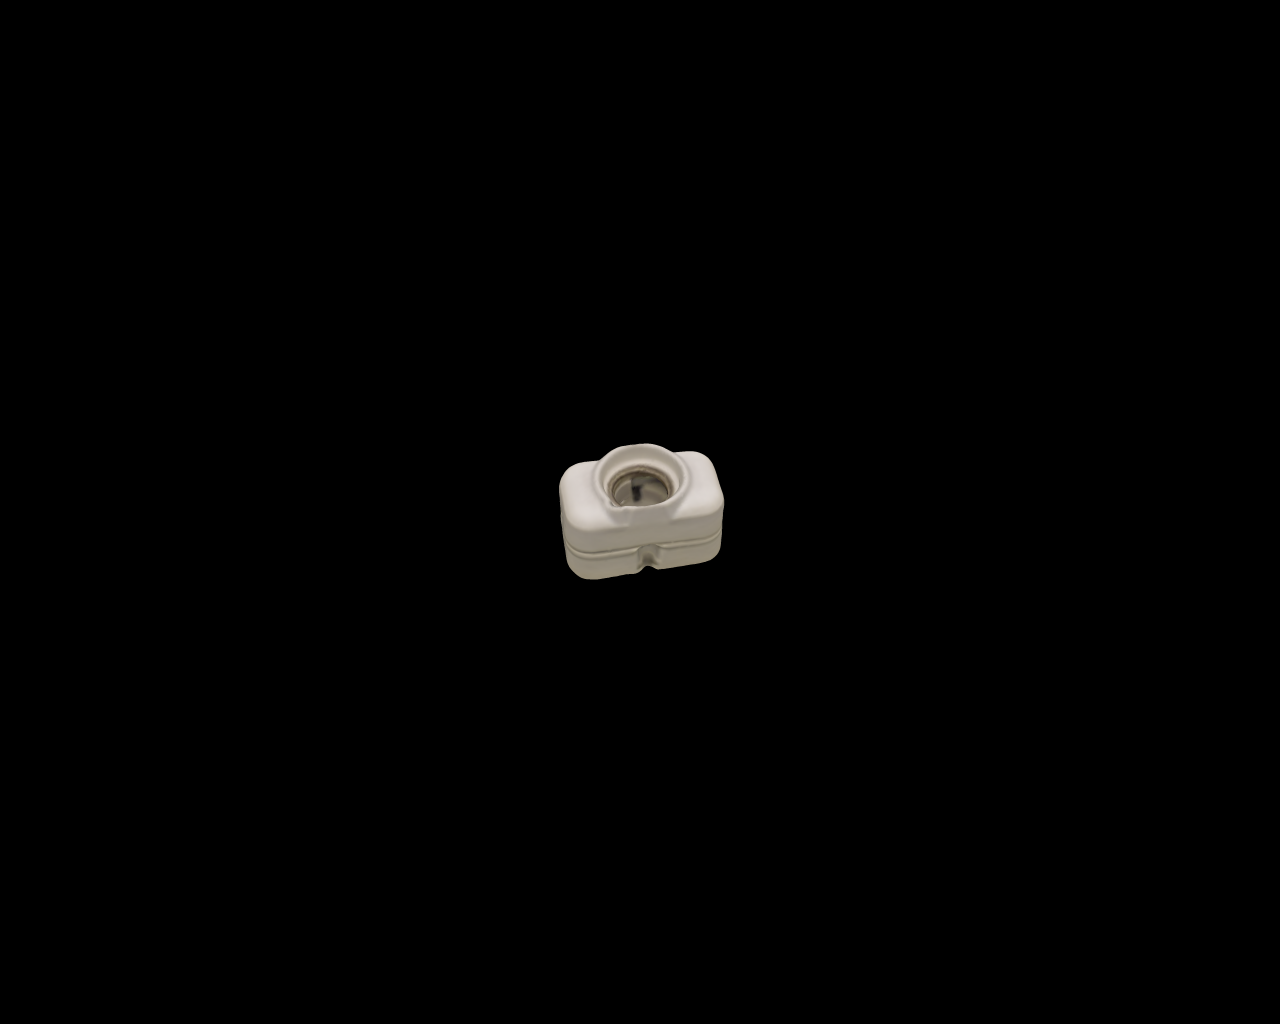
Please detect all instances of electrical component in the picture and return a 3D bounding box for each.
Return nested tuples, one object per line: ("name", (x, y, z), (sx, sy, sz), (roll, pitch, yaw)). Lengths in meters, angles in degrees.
("electrical component", (0.001, -0.003, 0.650), (0.095, 0.054, 0.059), (-7, -40, -6))
